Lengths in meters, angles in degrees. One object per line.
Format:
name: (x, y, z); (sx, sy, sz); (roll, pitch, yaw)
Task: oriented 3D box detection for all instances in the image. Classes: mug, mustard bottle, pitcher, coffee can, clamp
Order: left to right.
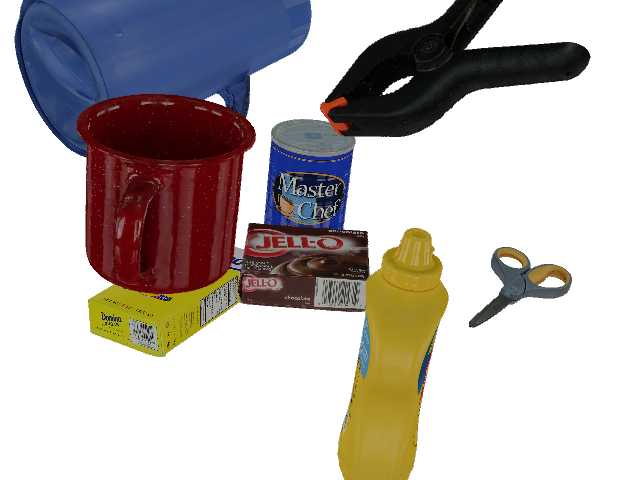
mug: (-0.086, -0.019, 0.564); (0.093, 0.081, 0.117); (8, 28, 1)
pitcher: (-0.121, -0.165, 0.915); (0.242, 0.149, 0.145); (-30, 48, -34)
coffee can: (-0.016, -0.066, 1.318); (0.103, 0.140, 0.103); (5, 27, -3)
mustard bottle: (0.053, 0.079, 0.754); (0.058, 0.192, 0.096); (10, 28, 5)
clamp: (0.084, -0.110, 0.685); (0.171, 0.120, 0.039); (-35, -47, 8)

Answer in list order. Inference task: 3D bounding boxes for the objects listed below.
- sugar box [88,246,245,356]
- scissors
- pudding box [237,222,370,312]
sugar box: (-0.145, 0.053, 1.097); (0.093, 0.048, 0.175); (16, 32, 26)
scissors: (0.184, 0.044, 1.096); (0.201, 0.016, 0.096); (-11, 37, -43)
pudding box: (-0.013, 0.023, 0.947); (0.113, 0.039, 0.090); (6, 29, -2)
